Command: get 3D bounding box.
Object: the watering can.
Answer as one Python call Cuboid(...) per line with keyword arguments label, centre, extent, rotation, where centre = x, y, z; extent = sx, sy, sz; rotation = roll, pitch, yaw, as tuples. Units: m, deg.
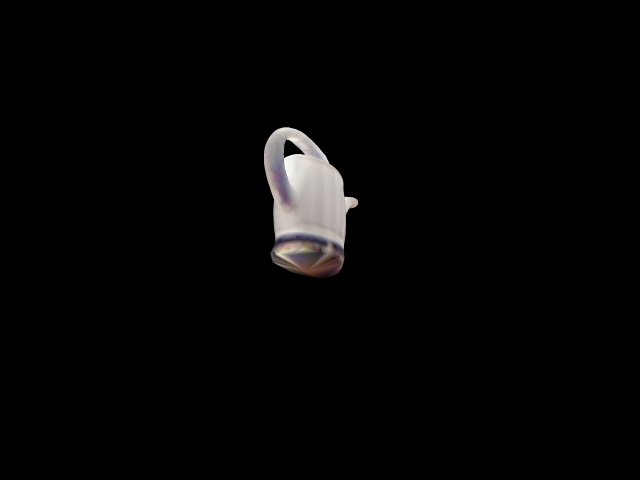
Cuboid(label="watering can", centre=(0.003, -0.043, 0.850), extent=(0.103, 0.228, 0.343), rotation=(-9, -22, 23))
